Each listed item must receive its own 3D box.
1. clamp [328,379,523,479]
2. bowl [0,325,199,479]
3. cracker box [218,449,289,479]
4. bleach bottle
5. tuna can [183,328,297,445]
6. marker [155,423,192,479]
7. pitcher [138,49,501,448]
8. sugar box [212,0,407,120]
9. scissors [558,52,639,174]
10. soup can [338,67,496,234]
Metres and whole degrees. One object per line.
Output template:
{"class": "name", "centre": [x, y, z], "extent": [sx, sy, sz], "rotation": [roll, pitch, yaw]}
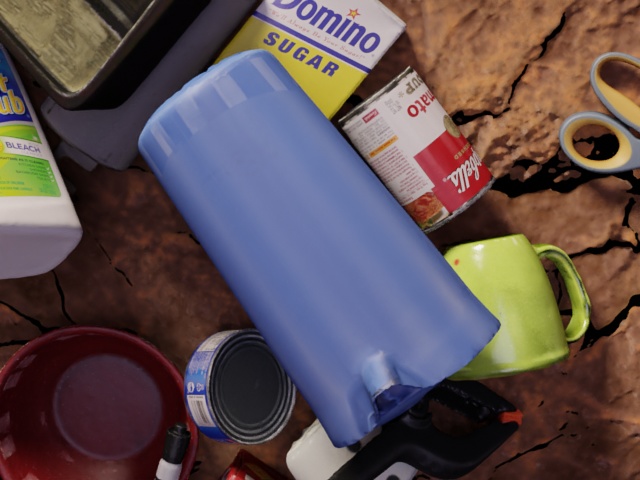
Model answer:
{"class": "clamp", "centre": [0.055, 0.118, 0.779], "extent": [0.209, 0.164, 0.036], "rotation": [4, 146, -32]}
{"class": "bowl", "centre": [-0.169, 0.137, 0.821], "extent": [0.162, 0.055, 0.162], "rotation": [0, 100, 3]}
{"class": "cracker box", "centre": [-0.059, 0.297, 0.836], "extent": [0.164, 0.072, 0.214], "rotation": [35, 99, -5]}
{"class": "bleach bottle", "centre": [-0.250, -0.095, 0.735], "extent": [0.068, 0.102, 0.251], "rotation": [-40, 65, 33]}
{"class": "tuna can", "centre": [-0.059, 0.109, 0.797], "extent": [0.034, 0.085, 0.086], "rotation": [-8, 102, 46]}
{"class": "marker", "centre": [-0.117, 0.192, 0.789], "extent": [0.020, 0.020, 0.121], "rotation": [16, 100, 0]}
{"class": "pitcher", "centre": [-0.005, 0.001, 0.699], "extent": [0.144, 0.149, 0.243], "rotation": [-36, 88, -32]}
{"class": "sugar box", "centre": [-0.028, -0.116, 0.775], "extent": [0.093, 0.048, 0.176], "rotation": [38, 101, -6]}
{"class": "scissors", "centre": [0.256, -0.047, 0.772], "extent": [0.096, 0.016, 0.202], "rotation": [-41, 85, 15]}
{"class": "soup can", "centre": [0.069, -0.064, 0.768], "extent": [0.068, 0.068, 0.102], "rotation": [-37, 96, 8]}
